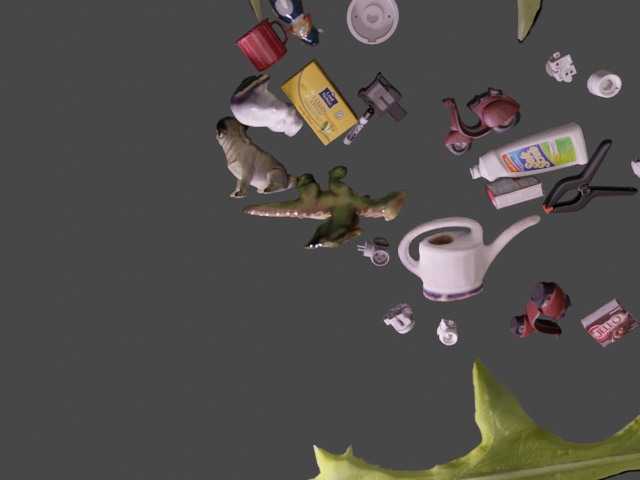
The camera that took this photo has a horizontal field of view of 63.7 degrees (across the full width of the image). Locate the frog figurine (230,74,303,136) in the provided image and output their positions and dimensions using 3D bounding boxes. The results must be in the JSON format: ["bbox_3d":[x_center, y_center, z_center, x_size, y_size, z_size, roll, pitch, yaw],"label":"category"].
[{"bbox_3d":[-0.123,-0.290,1.177,0.137,0.125,0.157,-7,129,43],"label":"frog figurine"}]

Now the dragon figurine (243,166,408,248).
[{"bbox_3d":[0.004,-0.061,1.203,0.409,0.248,0.120,-15,118,8],"label":"dragon figurine"}]

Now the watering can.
[{"bbox_3d":[0.375,0.042,1.295,0.347,0.106,0.220,-6,115,6],"label":"watering can"}]
